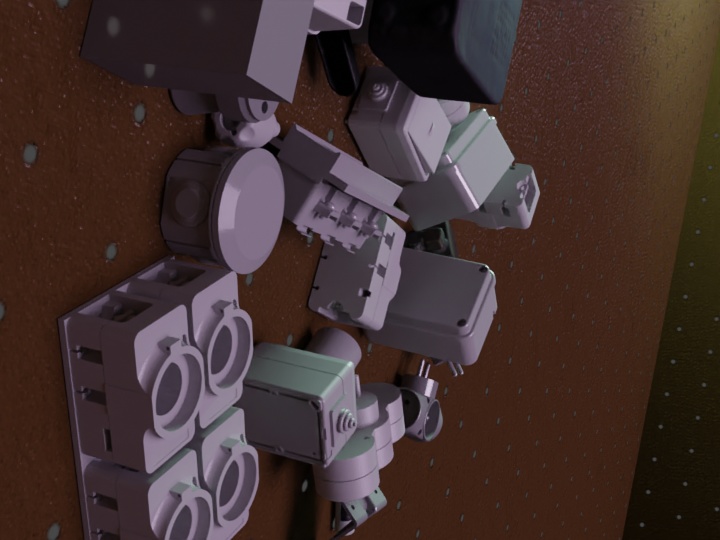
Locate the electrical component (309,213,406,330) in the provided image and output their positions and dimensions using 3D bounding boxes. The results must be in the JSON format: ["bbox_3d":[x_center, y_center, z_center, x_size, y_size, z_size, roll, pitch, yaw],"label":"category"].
[{"bbox_3d":[0.000,0.000,0.895,0.056,0.050,0.089,35,67,-64],"label":"electrical component"}]

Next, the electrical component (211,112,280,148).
[{"bbox_3d":[-0.072,-0.097,0.716,0.061,0.035,0.035,-2,101,-68],"label":"electrical component"}]

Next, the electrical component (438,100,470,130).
[{"bbox_3d":[0.092,-0.185,1.020,0.073,0.052,0.138,64,43,-54],"label":"electrical component"}]

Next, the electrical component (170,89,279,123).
[{"bbox_3d":[-0.082,-0.114,0.659,0.045,0.055,0.045,10,90,-66],"label":"electrical component"}]

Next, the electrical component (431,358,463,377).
[{"bbox_3d":[0.084,0.071,1.094,0.077,0.043,0.079,-1,64,-66],"label":"electrical component"}]

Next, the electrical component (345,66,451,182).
[{"bbox_3d":[0.034,-0.126,0.904,0.061,0.061,0.096,-69,154,-22],"label":"electrical component"}]

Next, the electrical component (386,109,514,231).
[{"bbox_3d":[0.084,-0.094,0.996,0.057,0.078,0.113,58,39,-16],"label":"electrical component"}]

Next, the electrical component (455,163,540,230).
[{"bbox_3d":[0.135,-0.078,1.115,0.050,0.089,0.055,-70,154,-21],"label":"electrical component"}]

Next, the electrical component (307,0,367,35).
[{"bbox_3d":[-0.042,-0.215,0.667,0.109,0.056,0.108,15,85,-46],"label":"electrical component"}]

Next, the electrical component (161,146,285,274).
[{"bbox_3d":[-0.086,-0.040,0.687,0.080,0.051,0.080,-38,134,-56],"label":"electrical component"}]

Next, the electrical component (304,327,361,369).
[{"bbox_3d":[-0.035,0.088,0.862,0.081,0.043,0.043,-55,147,-42],"label":"electrical component"}]

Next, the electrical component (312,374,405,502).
[{"bbox_3d":[-0.002,0.124,0.889,0.138,0.052,0.073,-51,137,-64],"label":"electrical component"}]

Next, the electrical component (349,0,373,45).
[{"bbox_3d":[0.028,-0.239,0.849,0.078,0.057,0.113,-49,142,-49],"label":"electrical component"}]

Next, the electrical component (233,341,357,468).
[{"bbox_3d":[-0.042,0.096,0.785,0.061,0.096,0.061,-46,140,-52],"label":"electrical component"}]

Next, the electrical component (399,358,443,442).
[{"bbox_3d":[0.057,0.129,1.083,0.077,0.044,0.079,40,63,-63],"label":"electrical component"}]

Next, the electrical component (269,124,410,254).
[{"bbox_3d":[-0.023,-0.057,0.802,0.063,0.079,0.121,-58,157,6],"label":"electrical component"}]

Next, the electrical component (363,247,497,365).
[{"bbox_3d":[0.060,0.029,0.963,0.057,0.113,0.078,73,36,-52],"label":"electrical component"}]

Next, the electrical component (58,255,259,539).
[{"bbox_3d":[-0.117,0.099,0.663,0.105,0.060,0.186,-39,134,-56],"label":"electrical component"}]
